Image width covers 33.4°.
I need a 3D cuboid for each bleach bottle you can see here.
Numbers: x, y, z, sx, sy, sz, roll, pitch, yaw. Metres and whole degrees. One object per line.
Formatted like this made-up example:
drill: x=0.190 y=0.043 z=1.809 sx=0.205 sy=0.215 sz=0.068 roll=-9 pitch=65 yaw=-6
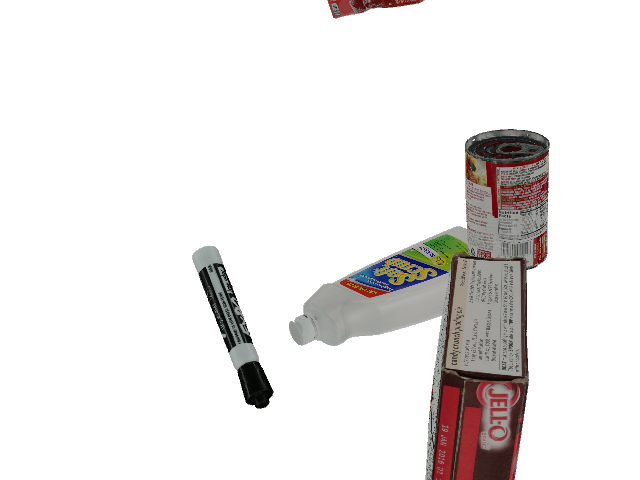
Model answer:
bleach bottle: x=0.083 y=0.063 z=1.208 sx=0.250 sy=0.068 sz=0.103 roll=-22 pitch=38 yaw=-24

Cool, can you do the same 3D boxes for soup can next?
soup can: x=0.155 y=-0.033 z=0.882 sx=0.068 sy=0.102 sz=0.068 roll=-5 pitch=25 yaw=2

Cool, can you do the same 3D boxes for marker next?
marker: x=-0.058 y=0.056 z=0.702 sx=0.020 sy=0.121 sz=0.020 roll=-18 pitch=-31 yaw=-11

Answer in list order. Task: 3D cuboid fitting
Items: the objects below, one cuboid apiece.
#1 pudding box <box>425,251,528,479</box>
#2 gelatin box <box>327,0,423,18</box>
pudding box: x=0.069 y=0.068 z=0.471 sx=0.039 sy=0.090 sz=0.113 roll=6 pitch=26 yaw=5
gelatin box: x=0.031 y=-0.188 z=0.696 sx=0.030 sy=0.073 sz=0.089 roll=-35 pitch=24 yaw=-33
